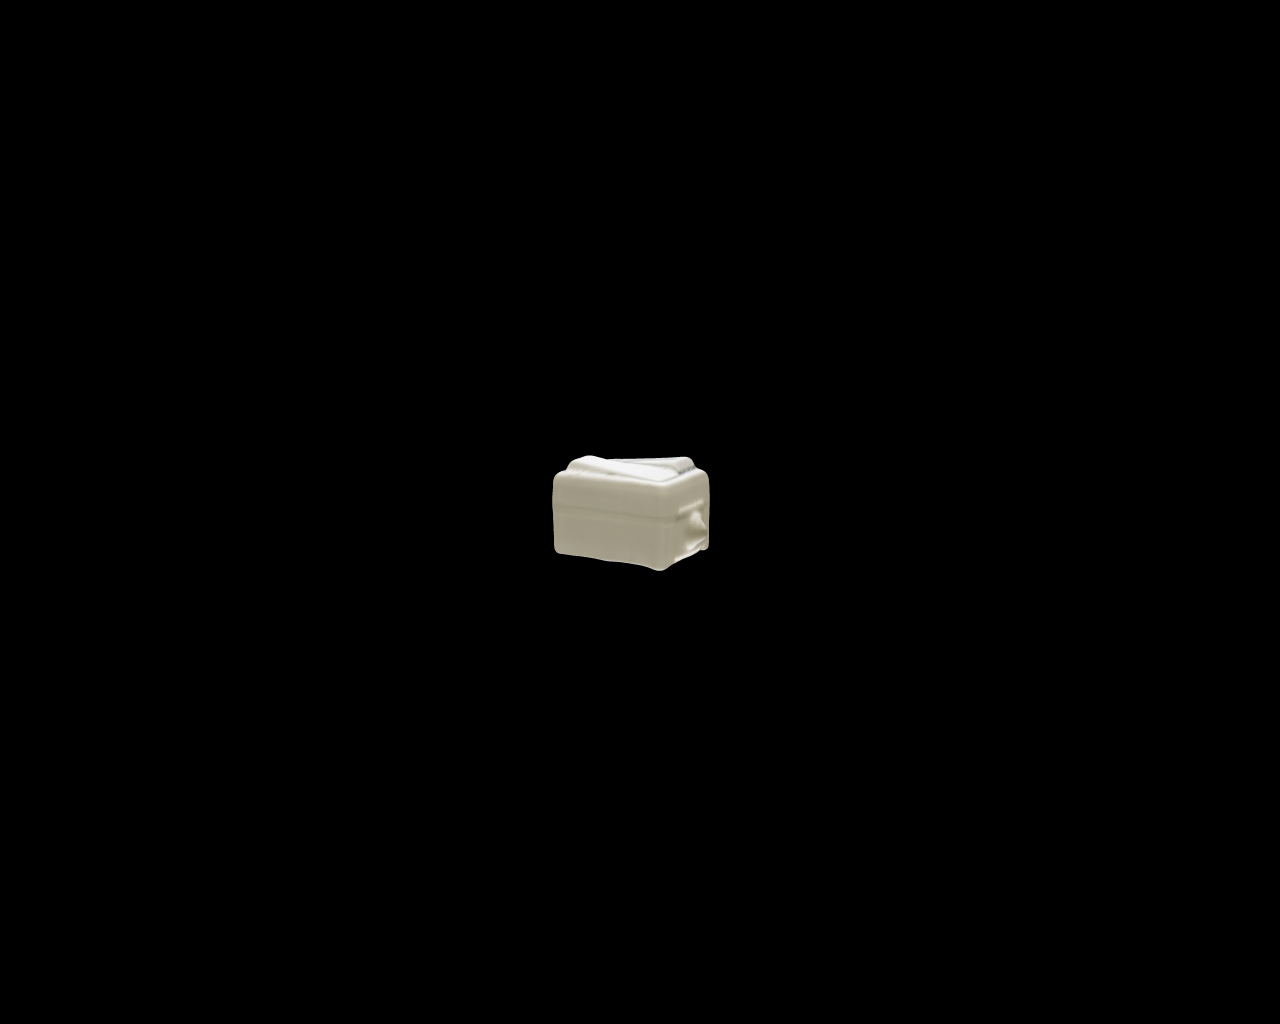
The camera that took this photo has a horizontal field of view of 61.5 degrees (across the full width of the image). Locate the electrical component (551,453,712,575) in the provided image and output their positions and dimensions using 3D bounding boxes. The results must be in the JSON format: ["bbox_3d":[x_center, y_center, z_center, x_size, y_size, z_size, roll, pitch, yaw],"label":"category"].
[{"bbox_3d":[0.001,-0.003,0.650,0.096,0.061,0.062,8,15,30],"label":"electrical component"}]
